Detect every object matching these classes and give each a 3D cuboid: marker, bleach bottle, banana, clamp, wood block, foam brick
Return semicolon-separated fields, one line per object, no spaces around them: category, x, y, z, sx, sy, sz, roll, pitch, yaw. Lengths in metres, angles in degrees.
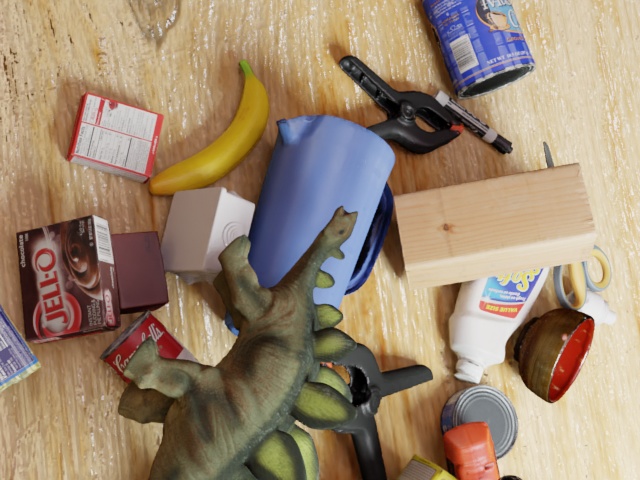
marker;0.190;-0.144;1.320;0.121;0.020;0.020;34;65;-12
bleach bottle;0.218;0.053;1.257;0.102;0.068;0.250;29;69;-17
banana;-0.108;-0.110;1.174;0.069;0.037;0.197;29;63;7
clamp;0.090;-0.138;1.264;0.171;0.039;0.120;20;70;-18
wood block;0.192;-0.014;1.190;0.206;0.090;0.091;-10;70;5
foam brick;-0.190;0.035;1.088;0.052;0.051;0.078;-5;78;-26
clamp;0.050;0.161;1.123;0.210;0.036;0.164;53;52;-39

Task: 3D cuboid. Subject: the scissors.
scissors;0.305;-0.017;1.267;0.096;0.016;0.202;-3;90;-32

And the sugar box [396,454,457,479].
sugar box;0.072;0.305;1.084;0.048;0.093;0.176;38;80;-8

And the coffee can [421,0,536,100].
coffee can;0.191;-0.256;1.304;0.102;0.103;0.140;-17;83;-26

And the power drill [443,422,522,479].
power drill;0.179;0.271;1.089;0.057;0.188;0.184;-14;119;-4

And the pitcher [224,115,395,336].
pitcher;-0.008;0.001;1.142;0.149;0.145;0.242;17;72;2

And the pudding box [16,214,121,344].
pudding box;-0.246;0.040;1.044;0.090;0.039;0.113;-12;76;17

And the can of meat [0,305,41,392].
can of meat;-0.309;0.100;0.991;0.057;0.102;0.084;-35;94;-28

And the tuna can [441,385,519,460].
tuna can;0.181;0.209;1.213;0.086;0.034;0.086;6;74;-22

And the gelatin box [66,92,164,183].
gelatin box;-0.216;-0.108;1.127;0.089;0.030;0.073;15;72;-19

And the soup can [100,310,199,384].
soup can;-0.160;0.129;1.067;0.102;0.069;0.068;46;63;-7
